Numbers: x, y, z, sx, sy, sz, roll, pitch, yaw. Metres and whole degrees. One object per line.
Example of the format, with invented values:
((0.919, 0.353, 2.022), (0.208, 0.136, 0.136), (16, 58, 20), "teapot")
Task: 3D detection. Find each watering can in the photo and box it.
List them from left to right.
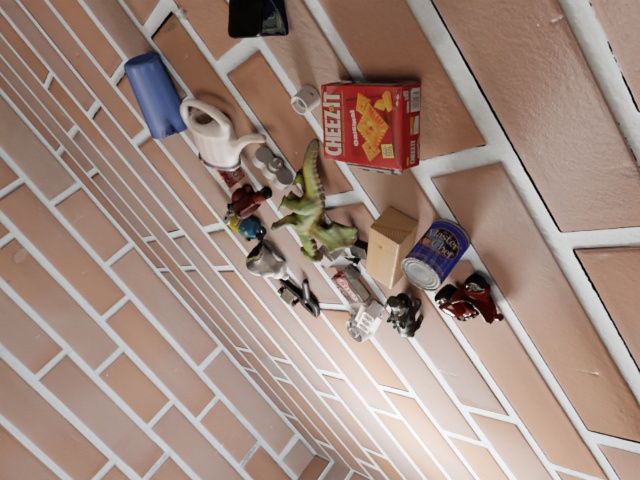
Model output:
((-0.282, -0.291, 1.515), (0.351, 0.105, 0.219), (30, 149, 25), "watering can")

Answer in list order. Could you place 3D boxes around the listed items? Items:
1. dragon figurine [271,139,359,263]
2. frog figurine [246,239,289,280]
((0.004, -0.073, 1.441), (0.243, 0.125, 0.401), (32, 137, 3), "dragon figurine")
((-0.193, 0.097, 1.910), (0.157, 0.122, 0.139), (47, -175, -24), "frog figurine")
